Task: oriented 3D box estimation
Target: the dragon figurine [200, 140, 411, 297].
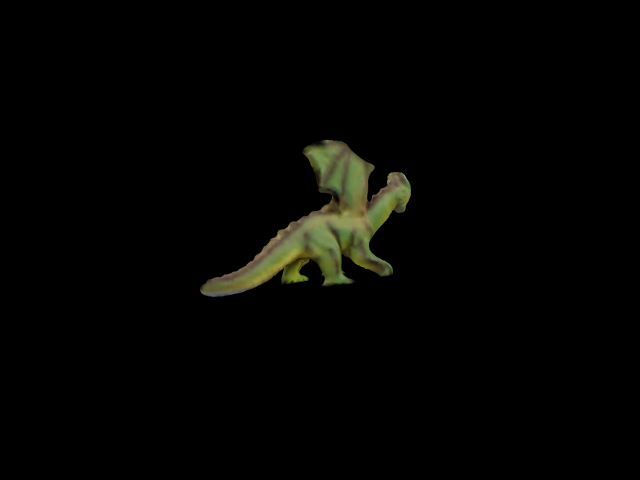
[{"bbox_3d":[0.003,-0.043,0.850,0.411,0.241,0.122,-5,8,-33],"label":"dragon figurine"}]
